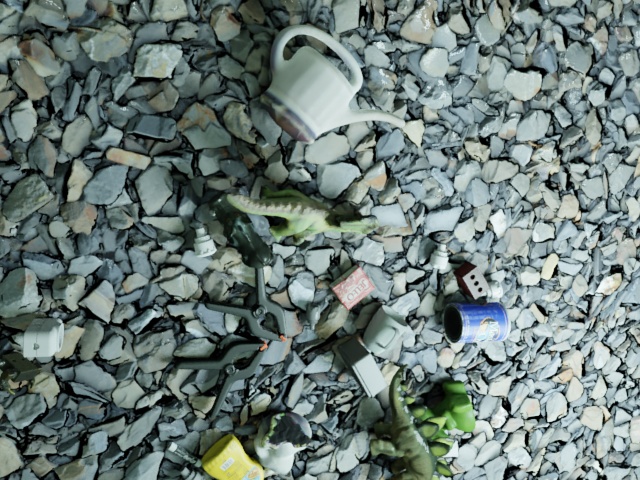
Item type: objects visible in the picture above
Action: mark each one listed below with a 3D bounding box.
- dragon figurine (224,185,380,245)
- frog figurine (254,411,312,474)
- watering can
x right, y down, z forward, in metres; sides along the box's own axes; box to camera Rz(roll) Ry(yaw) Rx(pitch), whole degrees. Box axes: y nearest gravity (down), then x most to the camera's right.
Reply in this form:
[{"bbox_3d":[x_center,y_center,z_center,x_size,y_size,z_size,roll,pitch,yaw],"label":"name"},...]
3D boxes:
[{"bbox_3d":[0.003,-0.054,1.078,0.242,0.409,0.122,1,87,22],"label":"dragon figurine"},{"bbox_3d":[-0.093,0.498,1.265,0.138,0.125,0.155,-12,141,-22],"label":"frog figurine"},{"bbox_3d":[0.017,-0.303,1.132,0.344,0.105,0.224,40,89,-19],"label":"watering can"}]
